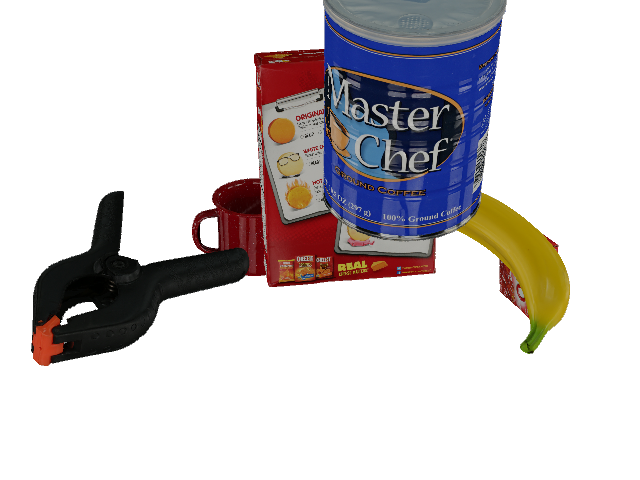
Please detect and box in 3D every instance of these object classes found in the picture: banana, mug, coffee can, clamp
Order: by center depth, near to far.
[{"bbox_3d":[0.052,-0.085,0.638,0.103,0.140,0.103,0,40,0],"label":"coffee can"},{"bbox_3d":[-0.141,0.022,0.715,0.120,0.039,0.171,25,33,25],"label":"clamp"},{"bbox_3d":[0.140,0.004,0.842,0.069,0.037,0.198,-17,44,-17],"label":"banana"},{"bbox_3d":[-0.085,-0.012,1.192,0.117,0.081,0.093,-7,30,-15],"label":"mug"}]

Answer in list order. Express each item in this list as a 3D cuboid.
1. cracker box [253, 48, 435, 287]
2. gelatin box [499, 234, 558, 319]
[{"bbox_3d":[0.024,-0.071,1.000,0.164,0.214,0.072,-5,21,-8],"label":"cracker box"},{"bbox_3d":[0.218,0.030,1.125,0.030,0.089,0.073,-14,29,-16],"label":"gelatin box"}]
